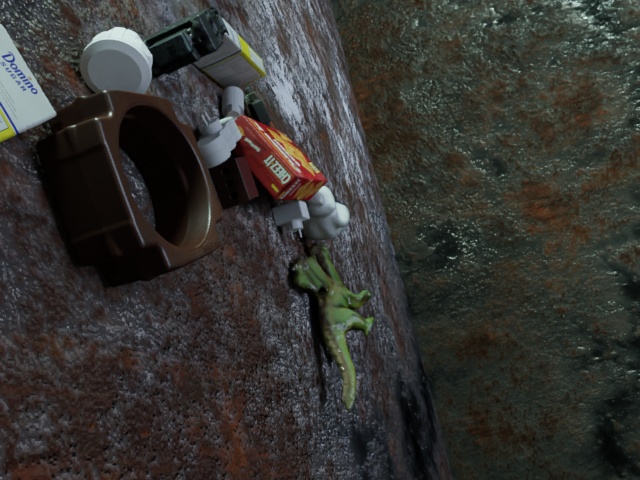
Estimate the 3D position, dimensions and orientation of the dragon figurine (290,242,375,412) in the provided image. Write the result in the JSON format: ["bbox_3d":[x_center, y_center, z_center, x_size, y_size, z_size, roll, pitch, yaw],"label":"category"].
[{"bbox_3d":[0.008,0.146,1.133,0.240,0.121,0.419,46,23,-22],"label":"dragon figurine"}]

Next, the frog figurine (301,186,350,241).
[{"bbox_3d":[0.004,-0.061,1.204,0.158,0.137,0.123,111,-8,-84],"label":"frog figurine"}]
